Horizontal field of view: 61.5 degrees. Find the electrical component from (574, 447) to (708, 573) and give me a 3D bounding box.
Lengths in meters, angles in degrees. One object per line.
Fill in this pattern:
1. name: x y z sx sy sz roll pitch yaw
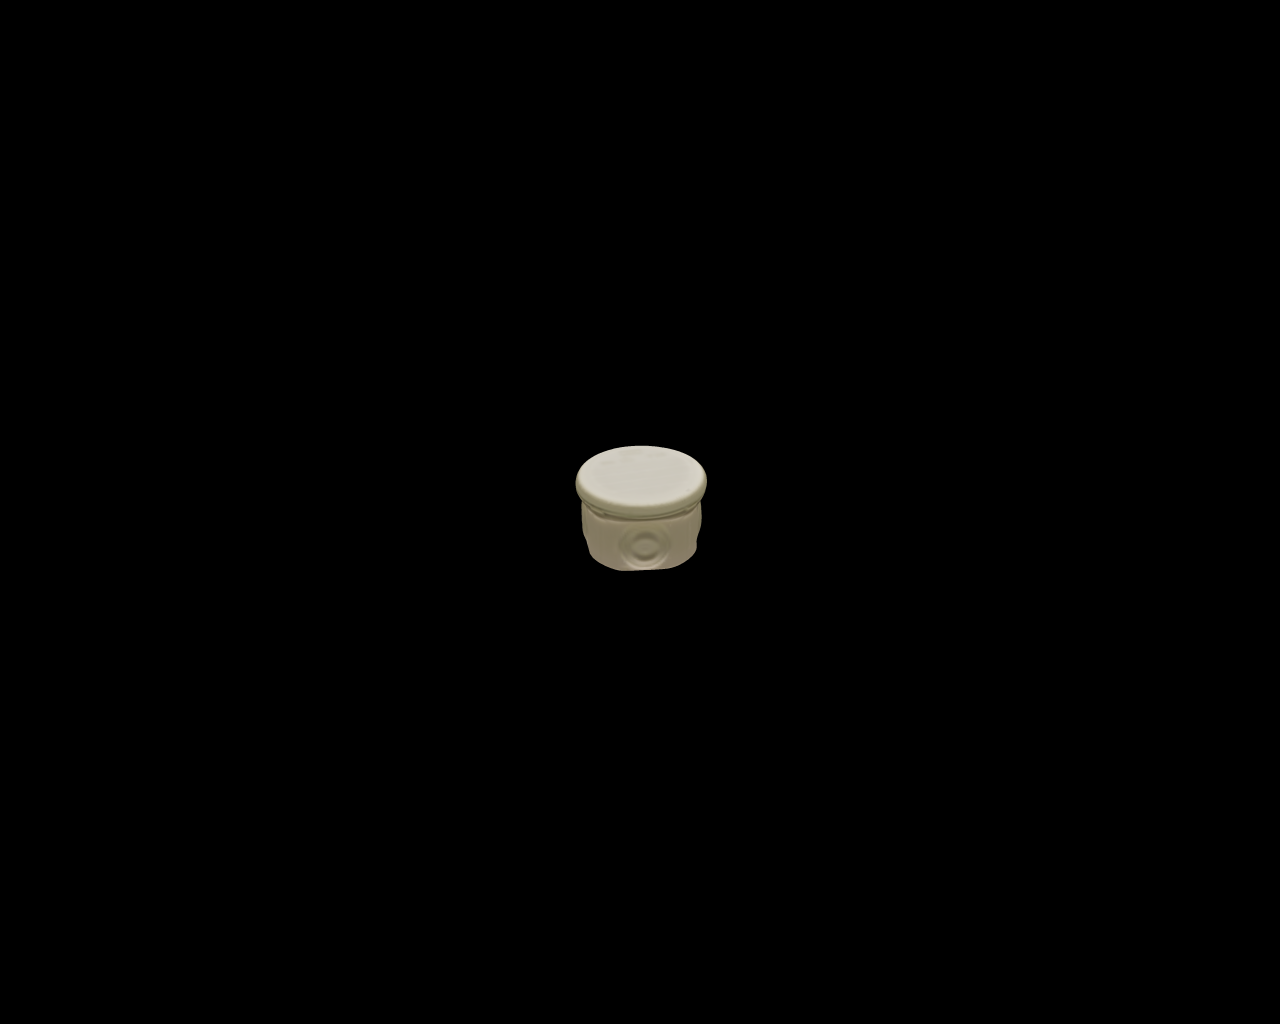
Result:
1. electrical component: 0.001 -0.003 0.650 0.080 0.050 0.080 0 31 0
